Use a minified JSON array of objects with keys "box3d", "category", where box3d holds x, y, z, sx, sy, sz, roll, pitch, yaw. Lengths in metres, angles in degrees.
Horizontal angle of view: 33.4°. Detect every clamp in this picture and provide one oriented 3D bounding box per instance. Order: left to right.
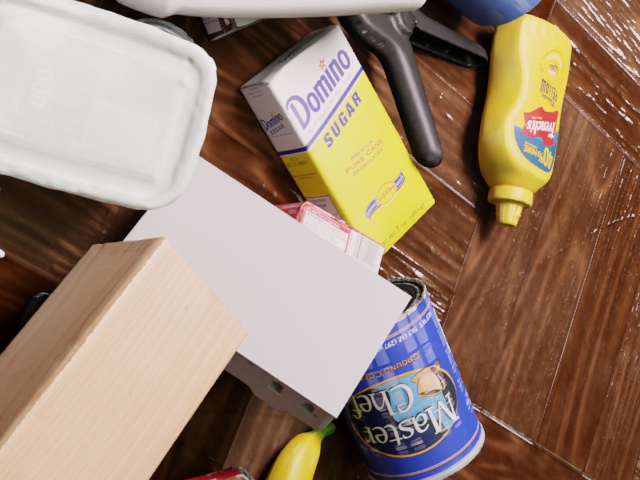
[{"box3d":[0.069,-0.185,0.917,0.210,0.036,0.164,53,43,-17],"category":"clamp"}]

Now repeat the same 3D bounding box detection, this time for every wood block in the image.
[{"box3d":[-0.147,0.104,0.638,0.090,0.090,0.205,52,55,-27],"category":"wood block"}]

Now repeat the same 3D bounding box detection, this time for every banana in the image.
[{"box3d":[-0.024,0.238,0.836,0.069,0.037,0.198,18,78,-36],"category":"banana"}]

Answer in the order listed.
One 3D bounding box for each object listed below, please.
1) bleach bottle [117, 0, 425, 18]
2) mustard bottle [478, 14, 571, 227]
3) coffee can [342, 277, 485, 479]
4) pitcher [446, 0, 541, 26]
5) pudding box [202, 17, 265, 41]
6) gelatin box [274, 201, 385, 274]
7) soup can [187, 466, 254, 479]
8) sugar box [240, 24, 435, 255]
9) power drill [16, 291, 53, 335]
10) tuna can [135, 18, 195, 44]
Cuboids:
[{"box3d":[-0.048,-0.210,0.757,0.250,0.068,0.102,-4,105,-17],"category":"bleach bottle"},{"box3d":[0.188,-0.106,1.001,0.096,0.058,0.191,21,76,-49],"category":"mustard bottle"},{"box3d":[0.062,0.115,0.866,0.102,0.103,0.140,-34,109,-34],"category":"coffee can"},{"box3d":[0.101,-0.298,0.899,0.242,0.145,0.149,33,104,-37],"category":"pitcher"},{"box3d":[-0.051,-0.217,0.828,0.113,0.039,0.090,-32,107,-37],"category":"pudding box"},{"box3d":[-0.006,0.001,0.835,0.089,0.073,0.030,29,70,-33],"category":"gelatin box"},{"box3d":[-0.097,0.206,0.760,0.102,0.069,0.068,-6,93,-38],"category":"soup can"},{"box3d":[0.018,-0.076,0.874,0.093,0.048,0.176,-44,116,-31],"category":"sugar box"},{"box3d":[-0.231,0.122,0.656,0.187,0.057,0.184,4,86,-42],"category":"power drill"},{"box3d":[-0.125,-0.114,0.768,0.085,0.034,0.086,2,87,-38],"category":"tuna can"}]
